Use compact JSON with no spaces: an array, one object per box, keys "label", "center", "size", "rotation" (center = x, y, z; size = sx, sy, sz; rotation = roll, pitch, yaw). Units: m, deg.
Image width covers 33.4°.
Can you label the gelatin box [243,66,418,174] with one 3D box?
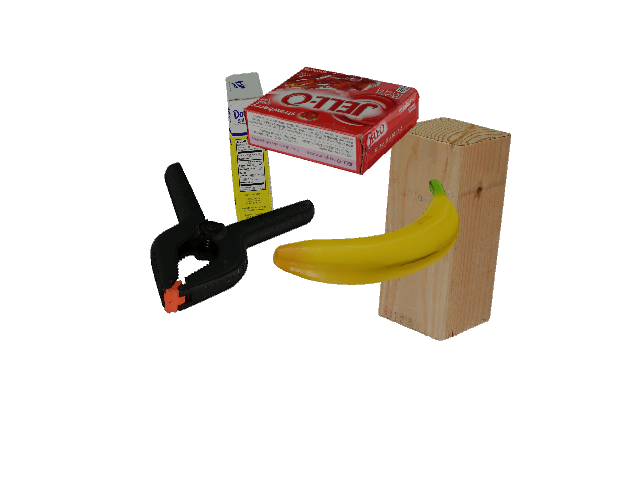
[{"label":"gelatin box","center":[0.008,-0.079,0.684],"size":[0.089,0.030,0.073],"rotation":[16,38,29]}]

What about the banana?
[{"label":"banana","center":[0.053,0.003,0.860],"size":[0.197,0.037,0.070],"rotation":[-22,44,-40]}]

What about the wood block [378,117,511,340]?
[{"label":"wood block","center":[0.128,-0.014,1.110],"size":[0.090,0.206,0.090],"rotation":[21,25,40]}]

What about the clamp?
[{"label":"clamp","center":[-0.117,-0.006,1.061],"size":[0.165,0.036,0.209],"rotation":[20,39,14]}]

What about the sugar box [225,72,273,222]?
[{"label":"sugar box","center":[-0.084,-0.099,1.254],"size":[0.048,0.176,0.093],"rotation":[-8,26,-4]}]
